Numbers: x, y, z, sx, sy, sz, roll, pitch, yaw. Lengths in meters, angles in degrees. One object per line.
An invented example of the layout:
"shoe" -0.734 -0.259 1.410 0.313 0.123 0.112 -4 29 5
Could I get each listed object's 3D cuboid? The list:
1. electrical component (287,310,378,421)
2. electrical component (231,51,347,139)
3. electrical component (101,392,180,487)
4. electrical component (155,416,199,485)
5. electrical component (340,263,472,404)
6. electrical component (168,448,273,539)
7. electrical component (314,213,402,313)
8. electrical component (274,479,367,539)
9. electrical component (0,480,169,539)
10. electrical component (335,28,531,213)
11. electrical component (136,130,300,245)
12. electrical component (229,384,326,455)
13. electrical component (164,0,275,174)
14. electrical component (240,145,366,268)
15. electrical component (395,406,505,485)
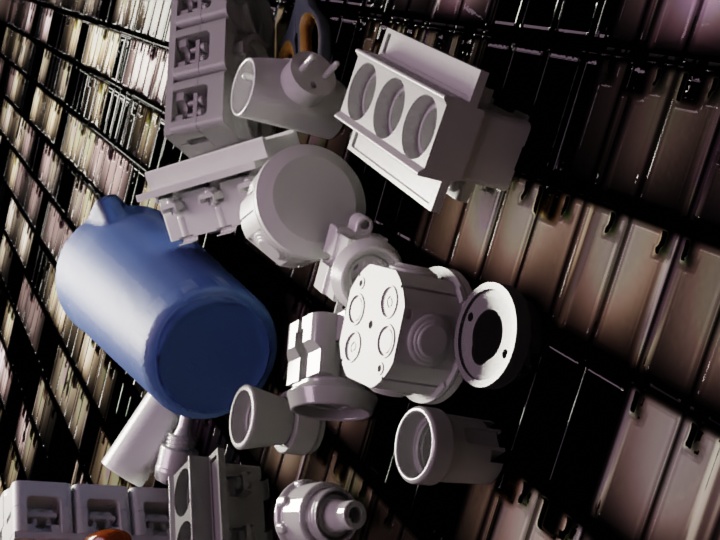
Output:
"electrical component" -0.016 0.063 0.685 0.078 0.058 0.057 -29 52 56
"electrical component" -0.043 -0.134 0.784 0.079 0.077 0.044 -37 49 52
"electrical component" -0.193 0.156 0.990 0.077 0.043 0.079 -57 -9 -10
"electrical component" -0.158 0.157 0.943 0.035 0.035 0.061 9 86 62
"electrical component" 0.028 0.035 0.618 0.080 0.051 0.080 -32 53 55
"electrical component" -0.102 0.203 0.788 0.078 0.063 0.121 -47 41 45
"electrical component" 0.000 0.000 0.690 0.055 0.048 0.066 -143 67 -68
"electrical component" -0.021 0.154 0.676 0.062 0.048 0.048 -19 64 52
"electrical component" -0.238 0.230 0.941 0.089 0.150 0.061 -55 37 38
"electrical component" 0.041 -0.087 0.624 0.121 0.063 0.078 45 120 58
"electrical component" -0.101 -0.063 0.839 0.121 0.079 0.063 -12 98 34
"electrical component" -0.058 0.105 0.749 0.045 0.055 0.045 -32 53 55
"electrical component" -0.111 -0.164 0.901 0.062 0.089 0.150 -9 66 20
"electrical component" -0.041 -0.042 0.746 0.051 0.080 0.080 152 124 -63
"electrical component" 0.047 0.094 0.565 0.040 0.046 0.040 -31 54 55
